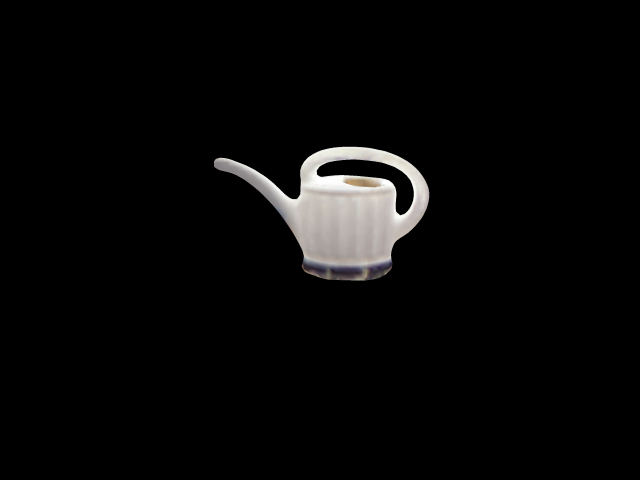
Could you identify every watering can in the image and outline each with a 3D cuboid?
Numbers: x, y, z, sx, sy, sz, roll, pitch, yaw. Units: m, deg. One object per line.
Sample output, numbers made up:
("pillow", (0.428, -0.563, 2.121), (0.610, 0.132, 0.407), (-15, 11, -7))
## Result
("watering can", (0.003, -0.043, 0.850), (0.347, 0.221, 0.105), (1, 16, 4))
